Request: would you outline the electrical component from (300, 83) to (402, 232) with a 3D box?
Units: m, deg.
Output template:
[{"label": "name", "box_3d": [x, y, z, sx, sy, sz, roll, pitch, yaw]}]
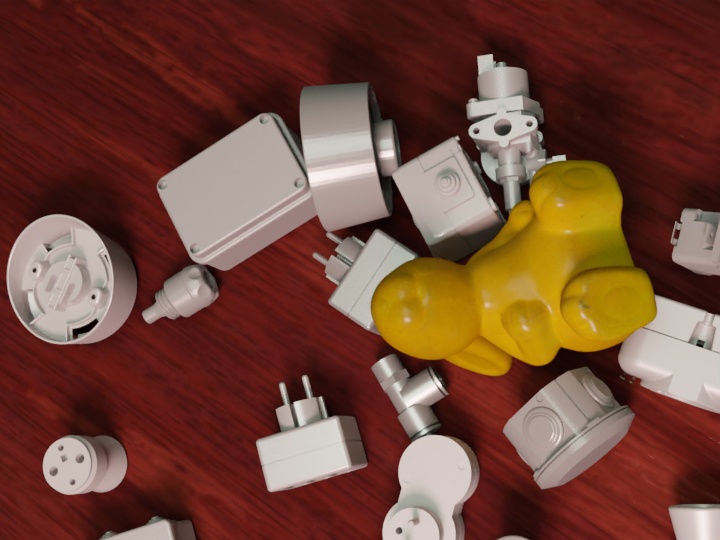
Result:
[{"label": "electrical component", "box_3d": [-0.002, -0.086, 0.788, 0.060, 0.108, 0.108, -8, 79, 8]}]

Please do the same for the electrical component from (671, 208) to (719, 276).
[{"label": "electrical component", "box_3d": [0.249, -0.016, 0.723, 0.064, 0.081, 0.042, 8, 80, 46]}]

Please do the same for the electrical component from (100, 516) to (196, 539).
[{"label": "electrical component", "box_3d": [-0.162, 0.240, 0.807, 0.100, 0.048, 0.099, -20, 76, 12]}]

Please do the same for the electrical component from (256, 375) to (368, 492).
[{"label": "electrical component", "box_3d": [-0.040, 0.117, 0.793, 0.066, 0.047, 0.076, -19, 77, 13]}]

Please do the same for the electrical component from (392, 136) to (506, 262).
[{"label": "electrical component", "box_3d": [0.062, -0.048, 0.767, 0.061, 0.096, 0.061, -29, 74, 10]}]

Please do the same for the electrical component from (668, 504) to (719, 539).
[{"label": "electrical component", "box_3d": [0.228, 0.184, 0.709, 0.045, 0.045, 0.055, -3, 80, 15]}]

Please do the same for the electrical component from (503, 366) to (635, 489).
[{"label": "electrical component", "box_3d": [0.141, 0.107, 0.729, 0.080, 0.080, 0.051, -41, 68, 6]}]

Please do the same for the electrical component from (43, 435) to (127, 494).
[{"label": "electrical component", "box_3d": [-0.213, 0.150, 0.832, 0.045, 0.055, 0.045, -3, 80, 15]}]

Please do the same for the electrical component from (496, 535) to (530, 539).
[{"label": "electrical component", "box_3d": [0.103, 0.208, 0.729, 0.044, 0.065, 0.044, -2, 66, 5]}]

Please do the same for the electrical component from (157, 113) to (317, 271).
[{"label": "electrical component", "box_3d": [-0.090, -0.060, 0.831, 0.113, 0.057, 0.078, -31, 74, 8]}]

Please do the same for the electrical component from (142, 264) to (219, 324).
[{"label": "electrical component", "box_3d": [-0.143, 0.022, 0.845, 0.061, 0.035, 0.035, -31, 74, 12]}]

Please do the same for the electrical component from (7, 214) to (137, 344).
[{"label": "electrical component", "box_3d": [-0.229, 0.010, 0.855, 0.099, 0.064, 0.099, -3, 80, 15]}]

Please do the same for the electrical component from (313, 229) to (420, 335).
[{"label": "electrical component", "box_3d": [0.000, 0.000, 0.802, 0.077, 0.047, 0.065, 34, 91, 18]}]

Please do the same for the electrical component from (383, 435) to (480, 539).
[{"label": "electrical component", "box_3d": [0.041, 0.183, 0.746, 0.052, 0.074, 0.138, 14, 85, 17]}]

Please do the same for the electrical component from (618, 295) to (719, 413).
[{"label": "electrical component", "box_3d": [0.226, 0.059, 0.725, 0.095, 0.054, 0.059, 19, 87, 18]}]
